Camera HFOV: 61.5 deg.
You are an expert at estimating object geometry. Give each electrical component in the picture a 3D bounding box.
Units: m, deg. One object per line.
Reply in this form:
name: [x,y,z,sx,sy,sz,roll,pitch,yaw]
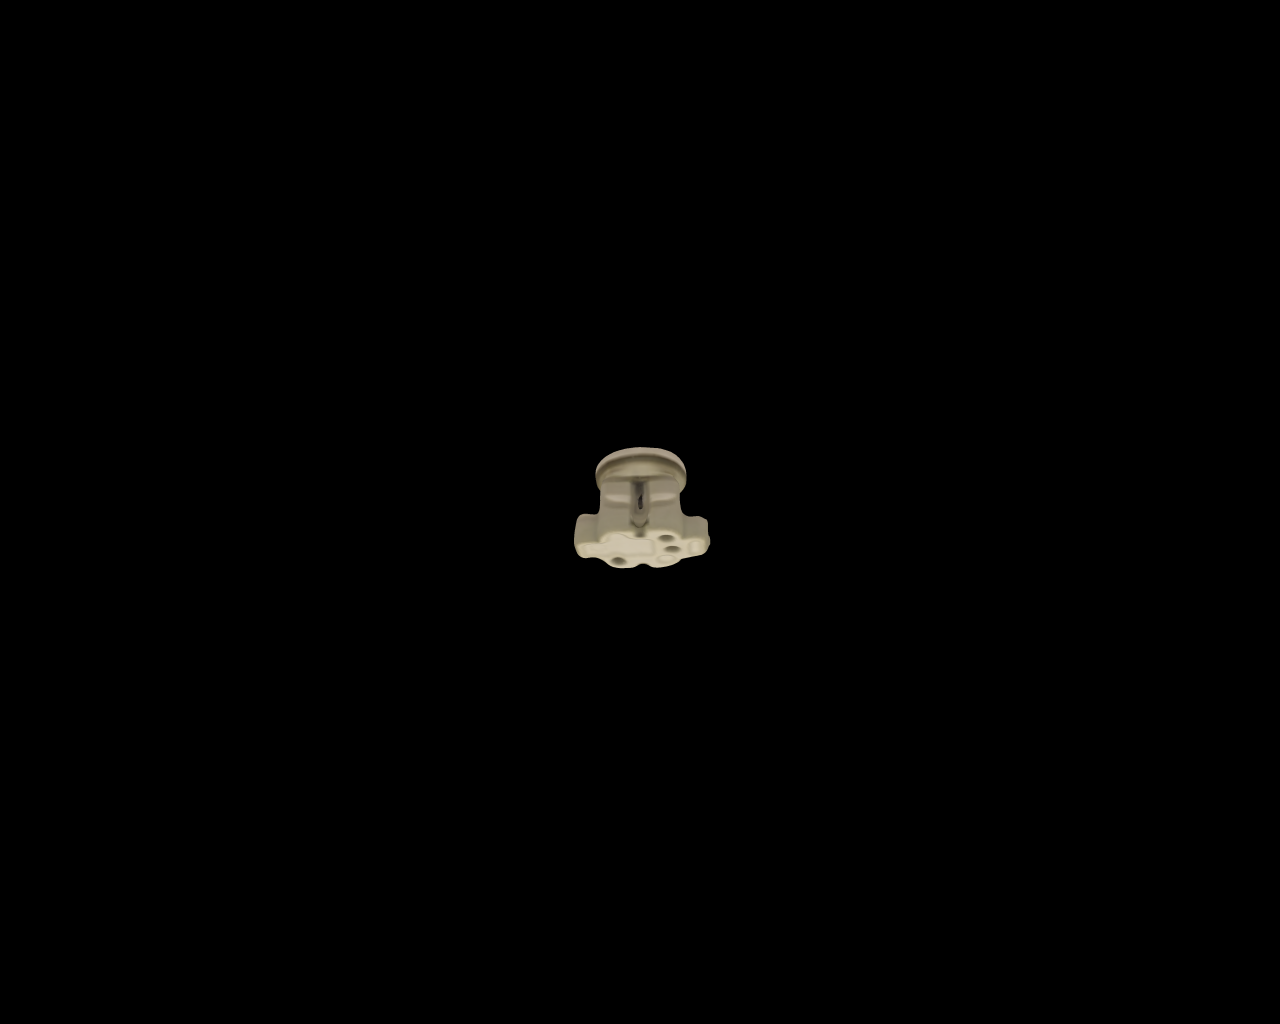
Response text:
electrical component: [0.001,-0.003,0.650,0.078,0.057,0.058,-1,-28,2]
